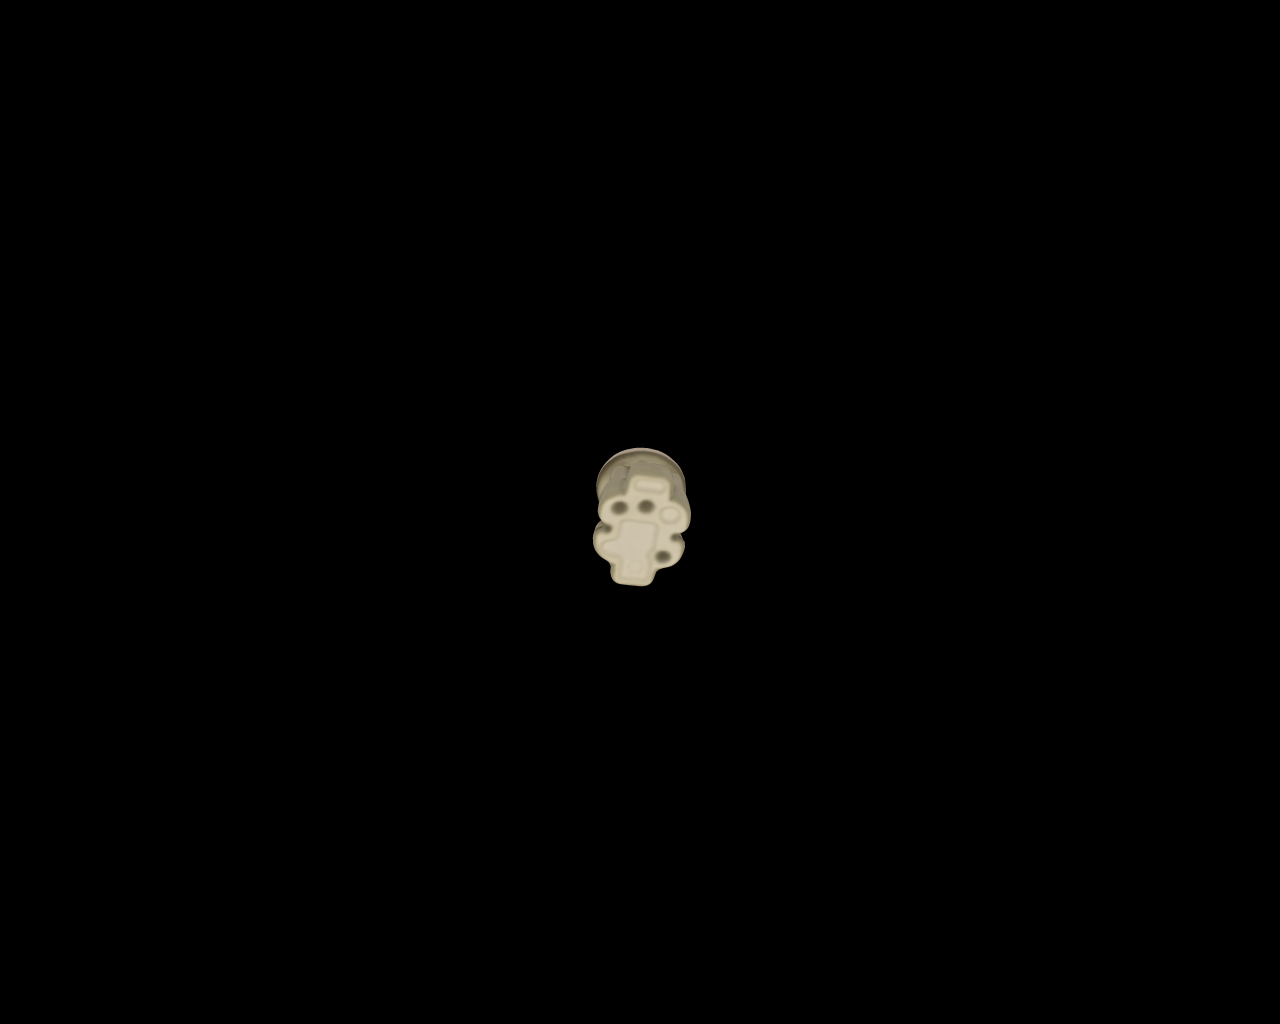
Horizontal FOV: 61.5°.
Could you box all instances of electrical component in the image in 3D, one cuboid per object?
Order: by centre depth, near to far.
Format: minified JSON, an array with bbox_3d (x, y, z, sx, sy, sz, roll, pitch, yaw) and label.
[{"bbox_3d":[0.001,-0.003,0.650,0.058,0.078,0.057,7,32,-5],"label":"electrical component"}]
